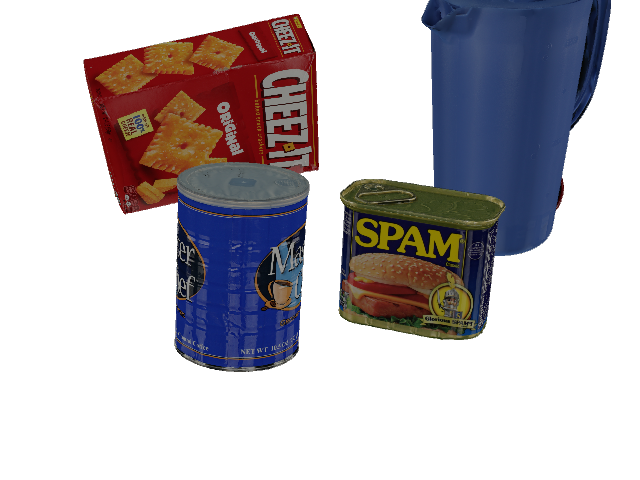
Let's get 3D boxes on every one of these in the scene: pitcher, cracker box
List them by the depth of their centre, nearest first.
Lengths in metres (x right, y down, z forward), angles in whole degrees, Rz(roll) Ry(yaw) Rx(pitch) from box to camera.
[{"bbox_3d":[0.166,-0.116,0.926,0.149,0.243,0.145,6,33,12],"label":"pitcher"},{"bbox_3d":[-0.111,-0.120,1.057,0.213,0.072,0.164,-13,-39,-9],"label":"cracker box"}]

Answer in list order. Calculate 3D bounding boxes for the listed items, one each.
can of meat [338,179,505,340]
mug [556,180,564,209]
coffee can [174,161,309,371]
[{"bbox_3d":[0.062,0.012,0.687,0.102,0.084,0.057,10,22,18],"label":"can of meat"},{"bbox_3d":[0.222,-0.048,1.188,0.117,0.081,0.093,-10,19,-29],"label":"mug"},{"bbox_3d":[-0.064,0.019,0.846,0.103,0.140,0.103,3,20,-1],"label":"coffee can"}]
